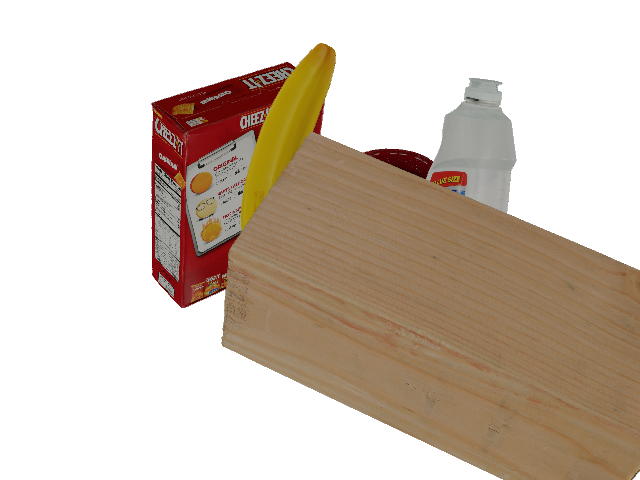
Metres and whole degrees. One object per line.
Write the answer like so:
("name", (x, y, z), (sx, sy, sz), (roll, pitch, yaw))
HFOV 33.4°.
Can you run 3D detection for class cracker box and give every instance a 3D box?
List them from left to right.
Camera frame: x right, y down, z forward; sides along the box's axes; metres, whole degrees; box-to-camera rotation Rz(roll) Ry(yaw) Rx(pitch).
("cracker box", (-0.087, -0.056, 1.071), (0.163, 0.214, 0.072), (-23, 47, -33))

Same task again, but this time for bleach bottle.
("bleach bottle", (0.118, -0.015, 0.925), (0.068, 0.251, 0.103), (1, 15, -26))

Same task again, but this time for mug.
("mug", (0.091, -0.047, 1.183), (0.117, 0.081, 0.093), (-4, 29, -11))

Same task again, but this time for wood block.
("wood block", (0.064, 0.041, 0.527), (0.206, 0.090, 0.090), (24, -37, 11))

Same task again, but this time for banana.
("banana", (-0.024, -0.052, 0.772), (0.070, 0.197, 0.037), (-19, -39, 40))
